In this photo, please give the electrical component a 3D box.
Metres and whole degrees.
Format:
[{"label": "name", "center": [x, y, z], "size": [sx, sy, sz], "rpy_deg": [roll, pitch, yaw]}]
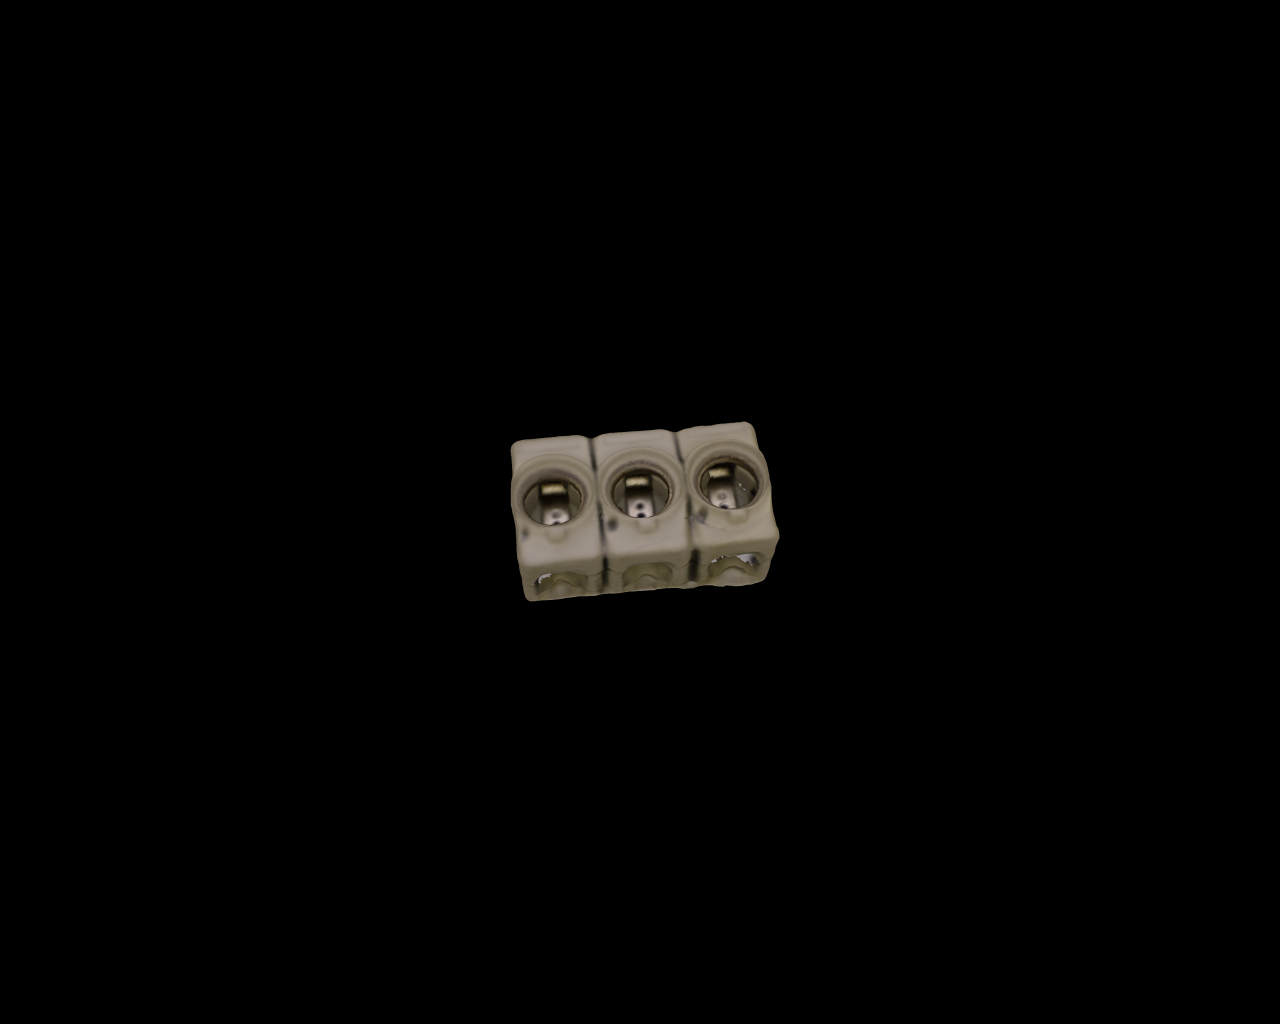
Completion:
[{"label": "electrical component", "center": [0.001, -0.003, 0.650], "size": [0.150, 0.089, 0.061], "rpy_deg": [-5, -31, -3]}]
